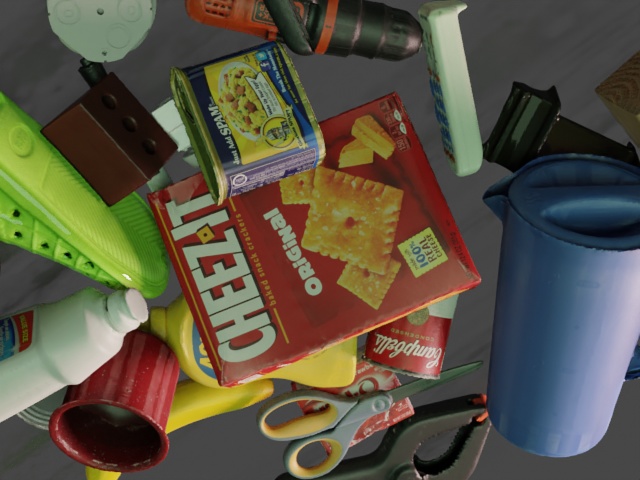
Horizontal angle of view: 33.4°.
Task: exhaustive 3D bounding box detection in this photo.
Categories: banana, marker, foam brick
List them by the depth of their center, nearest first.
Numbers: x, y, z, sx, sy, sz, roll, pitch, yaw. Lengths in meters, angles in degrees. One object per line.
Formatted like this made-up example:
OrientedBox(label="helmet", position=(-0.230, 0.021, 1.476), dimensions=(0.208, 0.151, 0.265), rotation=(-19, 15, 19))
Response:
OrientedBox(label="foam brick", position=(-0.157, -0.076, 0.799), dimensions=(0.051, 0.053, 0.078), rotation=(-29, 109, 37))
OrientedBox(label="marker", position=(-0.153, -0.090, 0.836), dimensions=(0.020, 0.020, 0.121), rotation=(-27, 113, 3))
OrientedBox(label="banana", position=(-0.136, 0.162, 0.935), dimensions=(0.198, 0.037, 0.069), rotation=(-35, 128, 7))

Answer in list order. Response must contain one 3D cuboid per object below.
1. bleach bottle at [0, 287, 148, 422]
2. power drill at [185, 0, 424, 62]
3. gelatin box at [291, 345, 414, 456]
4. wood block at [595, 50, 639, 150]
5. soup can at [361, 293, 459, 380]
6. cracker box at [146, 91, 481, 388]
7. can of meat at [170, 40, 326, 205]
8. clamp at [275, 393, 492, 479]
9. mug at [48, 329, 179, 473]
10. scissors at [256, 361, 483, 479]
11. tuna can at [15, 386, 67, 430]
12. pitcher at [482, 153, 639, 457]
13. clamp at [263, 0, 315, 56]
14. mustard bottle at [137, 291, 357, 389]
OrientedBox(label="bleach bottle", position=(-0.240, 0.094, 0.821), dimensions=(0.251, 0.102, 0.068), rotation=(-26, 119, 18))
OrientedBox(label="power drill", position=(0.005, -0.230, 0.783), dimensions=(0.184, 0.057, 0.188), rotation=(9, 110, -12))
OrientedBox(label="gelatin box", position=(0.029, 0.142, 0.954), dimensions=(0.089, 0.030, 0.073), rotation=(-27, 113, 2))
OrientedBox(label="wood block", position=(0.333, -0.070, 0.884), dimensions=(0.091, 0.090, 0.206), rotation=(-41, 112, 7))
OrientedBox(label="soup can", position=(0.079, 0.059, 0.894), dimensions=(0.068, 0.068, 0.102), rotation=(13, 91, -14))
OrientedBox(label="cracker box", position=(-0.005, 0.001, 0.830), dimensions=(0.213, 0.072, 0.164), rotation=(-22, 81, 0))
OrientedBox(label="can of meat", position=(-0.053, -0.088, 0.777), dimensions=(0.084, 0.057, 0.102), rotation=(-20, 80, -12))
OrientedBox(label="clamp", position=(0.082, 0.224, 0.993), dimensions=(0.210, 0.036, 0.164), rotation=(-36, 114, 7))
OrientedBox(label="mug", position=(-0.155, 0.132, 0.846), dimensions=(0.093, 0.081, 0.117), rotation=(-3, 133, 11))
OrientedBox(label="scissors", position=(0.046, 0.159, 0.937), dimensions=(0.201, 0.016, 0.096), rotation=(-6, 114, -5))
OrientedBox(label="tuna can", position=(-0.222, 0.116, 0.901), dimensions=(0.086, 0.034, 0.086), rotation=(-3, 113, -8))
OrientedBox(label="pitcher", position=(0.214, 0.063, 0.876), dimensions=(0.144, 0.149, 0.243), rotation=(-14, 129, -21))
OrientedBox(label="clamp", position=(-0.044, -0.207, 0.738), dimensions=(0.171, 0.039, 0.120), rotation=(24, 105, -7))
OrientedBox(label="mustard bottle", position=(-0.066, 0.075, 0.894), dimensions=(0.191, 0.058, 0.096), rotation=(0, 95, -8))
